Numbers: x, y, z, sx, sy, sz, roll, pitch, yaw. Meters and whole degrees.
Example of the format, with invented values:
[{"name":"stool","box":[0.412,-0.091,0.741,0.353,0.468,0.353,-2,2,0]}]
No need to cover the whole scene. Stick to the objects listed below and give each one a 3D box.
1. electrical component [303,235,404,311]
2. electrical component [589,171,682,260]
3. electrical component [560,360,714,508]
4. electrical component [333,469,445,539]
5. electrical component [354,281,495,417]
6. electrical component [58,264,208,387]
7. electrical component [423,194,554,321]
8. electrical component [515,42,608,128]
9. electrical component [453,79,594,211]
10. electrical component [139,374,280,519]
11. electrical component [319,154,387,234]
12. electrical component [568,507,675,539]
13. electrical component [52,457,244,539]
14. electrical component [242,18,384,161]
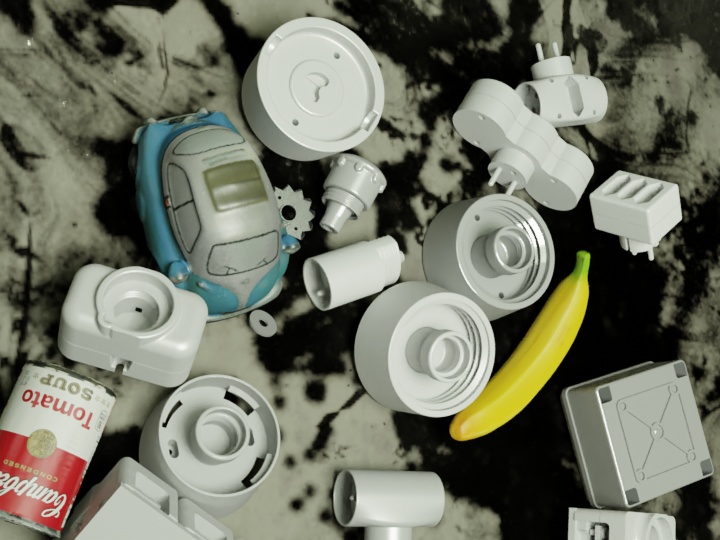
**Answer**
[{"name":"electrical component","box":[0.000,0.000,0.861,0.081,0.043,0.043,-19,90,-28]},{"name":"electrical component","box":[0.256,-0.042,0.991,0.047,0.066,0.076,-38,128,-27]},{"name":"electrical component","box":[0.245,0.144,0.951,0.109,0.056,0.108,-13,87,-28]},{"name":"electrical component","box":[0.022,0.196,0.837,0.077,0.044,0.079,7,78,-26]},{"name":"electrical component","box":[0.057,0.065,0.855,0.108,0.060,0.108,-3,96,-27]},{"name":"electrical component","box":[-0.158,0.037,0.750,0.095,0.059,0.053,17,54,-8]},{"name":"electrical component","box":[0.115,-0.013,0.912,0.108,0.060,0.108,5,79,-26]},{"name":"electrical component","box":[0.178,-0.170,0.982,0.077,0.043,0.079,-10,85,-28]},{"name":"electrical component","box":[0.136,-0.096,0.942,0.138,0.052,0.073,38,67,-16]},{"name":"electrical component","box":[-0.109,0.128,0.786,0.099,0.064,0.099,10,63,-21]},{"name":"electrical component","box":[-0.011,-0.059,0.867,0.048,0.048,0.062,33,74,-18]},{"name":"electrical component","box":[0.221,0.278,0.896,0.089,0.062,0.150,18,72,-46]},{"name":"electrical component","box":[-0.131,0.210,0.737,0.150,0.061,0.089,40,93,-15]},{"name":"electrical component","box":[-0.042,-0.139,0.855,0.108,0.060,0.108,5,79,-26]}]
